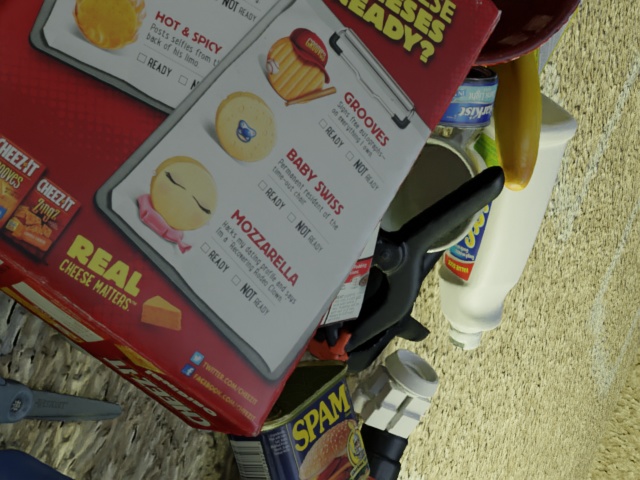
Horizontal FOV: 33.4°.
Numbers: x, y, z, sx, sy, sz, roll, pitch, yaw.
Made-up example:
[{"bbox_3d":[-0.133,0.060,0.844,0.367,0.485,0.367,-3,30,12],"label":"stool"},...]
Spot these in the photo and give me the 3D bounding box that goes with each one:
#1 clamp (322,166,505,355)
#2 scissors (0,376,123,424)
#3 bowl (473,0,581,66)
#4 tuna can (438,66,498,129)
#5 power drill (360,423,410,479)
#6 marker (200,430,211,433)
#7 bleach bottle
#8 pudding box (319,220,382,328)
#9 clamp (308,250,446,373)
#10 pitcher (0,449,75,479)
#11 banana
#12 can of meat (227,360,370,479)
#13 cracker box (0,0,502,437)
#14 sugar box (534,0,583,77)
[{"bbox_3d":[0.053,0.003,0.739,0.039,0.120,0.171,-90,-165,-70],"label":"clamp"},{"bbox_3d":[-0.140,0.055,0.475,0.201,0.016,0.096,-7,115,-64],"label":"scissors"},{"bbox_3d":[0.083,-0.184,0.641,0.162,0.162,0.055,-69,-162,-1],"label":"bowl"},{"bbox_3d":[0.075,-0.102,0.717,0.086,0.086,0.034,-24,128,-58],"label":"tuna can"},{"bbox_3d":[0.014,0.203,0.864,0.184,0.057,0.187,-67,156,-7],"label":"power drill"},{"bbox_3d":[-0.043,0.077,0.692,0.121,0.020,0.020,-48,148,-40],"label":"marker"},{"bbox_3d":[0.152,-0.007,0.940,0.068,0.103,0.251,-7,123,-21],"label":"bleach bottle"},{"bbox_3d":[-0.004,0.001,0.671,0.089,0.039,0.113,-8,115,-48],"label":"pudding box"},{"bbox_3d":[0.061,0.040,0.851,0.209,0.036,0.165,-24,139,-55],"label":"clamp"},{"bbox_3d":[-0.067,0.187,0.452,0.149,0.243,0.145,-32,135,-63],"label":"pitcher"},{"bbox_3d":[0.143,-0.112,0.802,0.197,0.037,0.070,-88,180,-57],"label":"banana"},{"bbox_3d":[-0.014,0.139,0.718,0.101,0.058,0.084,-31,110,-53],"label":"can of meat"},{"bbox_3d":[-0.046,-0.057,0.419,0.164,0.072,0.213,39,67,-20],"label":"cracker box"},{"bbox_3d":[0.202,-0.227,0.935,0.176,0.048,0.093,-59,154,-30],"label":"sugar box"}]
